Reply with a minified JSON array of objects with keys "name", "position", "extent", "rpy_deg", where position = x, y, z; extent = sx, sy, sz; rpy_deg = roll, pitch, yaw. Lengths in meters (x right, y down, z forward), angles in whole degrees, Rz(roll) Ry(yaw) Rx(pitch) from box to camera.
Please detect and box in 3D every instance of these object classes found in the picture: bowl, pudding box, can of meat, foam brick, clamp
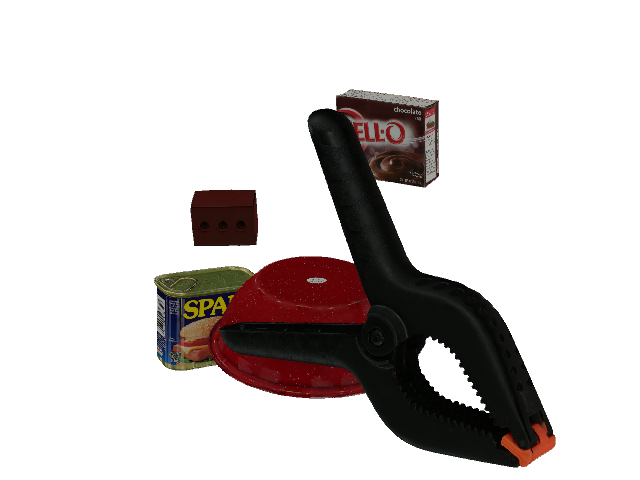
[{"name":"bowl","position":[-0.004,0.055,0.808],"extent":[0.162,0.055,0.162],"rpy_deg":[2,23,-1]},{"name":"pudding box","position":[0.072,-0.112,1.156],"extent":[0.114,0.090,0.039],"rpy_deg":[11,28,29]},{"name":"can of meat","position":[-0.114,0.077,1.067],"extent":[0.101,0.084,0.058],"rpy_deg":[-7,20,-28]},{"name":"foam brick","position":[-0.116,-0.028,1.291],"extent":[0.078,0.053,0.051],"rpy_deg":[-2,27,2]},{"name":"clamp","position":[0.039,0.037,0.569],"extent":[0.210,0.165,0.036],"rpy_deg":[33,29,30]}]
